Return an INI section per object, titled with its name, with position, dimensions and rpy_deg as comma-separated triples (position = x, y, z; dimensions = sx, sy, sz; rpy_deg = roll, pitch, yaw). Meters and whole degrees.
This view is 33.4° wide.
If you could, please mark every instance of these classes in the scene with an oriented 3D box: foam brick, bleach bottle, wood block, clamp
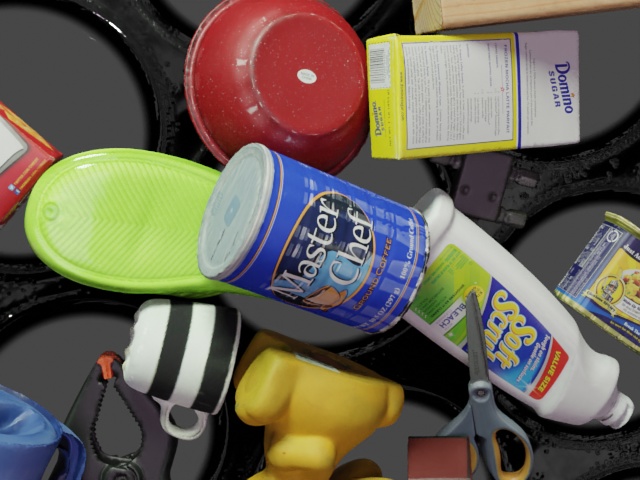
[foam brick]
position = 0.099, 0.206, 0.877
dimensions = 0.051, 0.053, 0.078
rpy_deg = -3, 122, 7
[bleach bottle]
position = 0.161, 0.070, 0.874
dimensions = 0.250, 0.068, 0.103
rpy_deg = 36, 110, -12
[wood block]
position = 0.179, -0.218, 0.829
dimensions = 0.206, 0.091, 0.090
rpy_deg = -8, 99, -6
[clamp]
position = -0.168, 0.198, 0.867
dimensions = 0.164, 0.036, 0.210
rpy_deg = -14, 97, -5

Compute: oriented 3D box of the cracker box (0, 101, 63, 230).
[cracker box]
position = -0.328, -0.071, 0.795
dimensions = 0.213, 0.072, 0.164
rpy_deg = 41, 90, -9

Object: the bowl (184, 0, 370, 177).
[bowl]
position = -0.019, -0.121, 0.809
dimensions = 0.161, 0.055, 0.162
rpy_deg = 2, 85, -23

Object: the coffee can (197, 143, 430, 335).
[coffee can]
position = -0.005, 0.001, 0.784
dimensions = 0.140, 0.103, 0.103
rpy_deg = 21, 95, -25

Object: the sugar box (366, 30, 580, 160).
[sugar box]
position = 0.122, -0.115, 0.831
dimensions = 0.175, 0.048, 0.093
rpy_deg = -7, 99, -30

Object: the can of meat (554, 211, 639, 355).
[can of meat]
position = 0.259, 0.040, 0.890
dimensions = 0.102, 0.057, 0.084
rpy_deg = 34, 94, -10

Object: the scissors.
[scissors]
position = 0.115, 0.133, 0.871
dimensions = 0.096, 0.016, 0.201
rpy_deg = -20, 119, 14

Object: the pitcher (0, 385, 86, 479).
[pitcher]
position = -0.283, 0.225, 0.782
dimensions = 0.149, 0.145, 0.243
rpy_deg = 22, 94, 1
